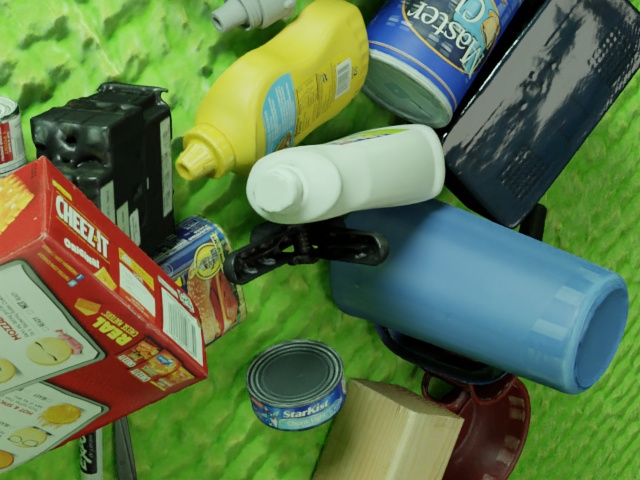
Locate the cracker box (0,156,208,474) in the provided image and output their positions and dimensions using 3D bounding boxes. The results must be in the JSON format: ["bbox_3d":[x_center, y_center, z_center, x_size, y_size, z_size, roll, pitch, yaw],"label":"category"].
[{"bbox_3d":[-0.201,0.062,0.644,0.214,0.072,0.164,-26,137,14],"label":"cracker box"}]

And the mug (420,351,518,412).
[{"bbox_3d":[0.147,0.123,1.101,0.117,0.082,0.093,-57,137,-11],"label":"mug"}]

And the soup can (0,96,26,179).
[{"bbox_3d":[-0.217,-0.033,0.667,0.068,0.069,0.102,-20,120,-39],"label":"soup can"}]

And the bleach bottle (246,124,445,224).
[{"bbox_3d":[0.018,-0.048,0.809,0.250,0.103,0.068,-21,103,-69],"label":"bleach bottle"}]

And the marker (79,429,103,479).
[{"bbox_3d":[-0.178,0.162,0.830,0.020,0.020,0.121,-16,118,-41],"label":"marker"}]

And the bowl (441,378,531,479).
[{"bbox_3d":[0.163,0.216,1.179,0.161,0.055,0.162,-21,121,-39],"label":"bowl"}]

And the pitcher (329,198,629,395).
[{"bbox_3d":[0.138,0.052,0.941,0.149,0.243,0.145,35,79,-54],"label":"pitcher"}]

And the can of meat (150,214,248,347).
[{"bbox_3d":[-0.108,0.042,0.822,0.083,0.058,0.102,-34,130,-35],"label":"can of meat"}]

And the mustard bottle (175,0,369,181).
[{"bbox_3d":[-0.039,-0.102,0.807,0.191,0.058,0.096,-44,153,-34],"label":"mustard bottle"}]

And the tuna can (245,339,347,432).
[{"bbox_3d":[-0.020,0.126,0.928,0.086,0.086,0.034,-34,131,-31],"label":"tuna can"}]

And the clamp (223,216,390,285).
[{"bbox_3d":[-0.005,0.001,0.834,0.171,0.120,0.039,-73,162,-76],"label":"clamp"}]

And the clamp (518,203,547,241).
[{"bbox_3d":[0.217,0.054,1.090,0.209,0.036,0.164,-22,83,-54],"label":"clamp"}]

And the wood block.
[{"bbox_3d":[0.050,0.251,1.052,0.090,0.091,0.206,17,95,-47],"label":"wood block"}]

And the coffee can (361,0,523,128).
[{"bbox_3d":[0.099,-0.181,0.901,0.140,0.103,0.102,-58,138,-11],"label":"coffee can"}]

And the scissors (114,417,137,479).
[{"bbox_3d":[-0.136,0.232,0.880,0.096,0.016,0.202,9,104,-13],"label":"scissors"}]
